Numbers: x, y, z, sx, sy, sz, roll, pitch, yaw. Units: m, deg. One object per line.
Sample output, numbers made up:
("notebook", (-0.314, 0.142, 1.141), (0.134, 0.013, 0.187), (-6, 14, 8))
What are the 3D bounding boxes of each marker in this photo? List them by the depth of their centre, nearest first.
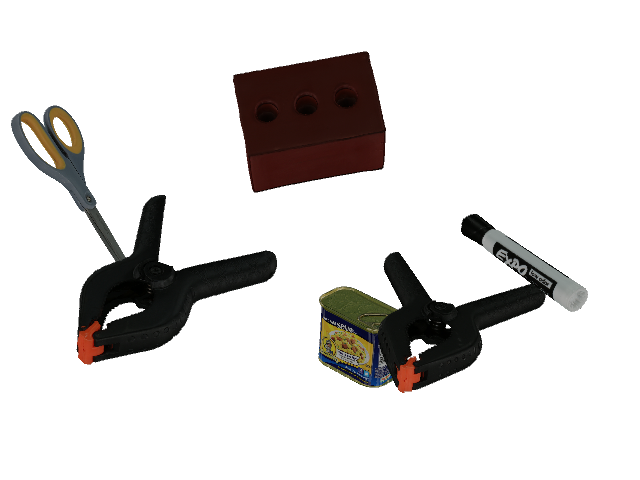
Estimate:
("marker", (0.141, 0.013, 0.760), (0.020, 0.020, 0.121), (0, 27, -36))

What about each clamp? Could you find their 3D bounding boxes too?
("clamp", (-0.128, 0.026, 0.796), (0.120, 0.039, 0.171), (29, 41, 27))
("clamp", (0.103, 0.073, 1.003), (0.165, 0.036, 0.209), (15, 31, 25))

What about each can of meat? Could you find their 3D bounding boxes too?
("can of meat", (0.045, 0.114, 1.247), (0.102, 0.084, 0.057), (25, 34, 36))

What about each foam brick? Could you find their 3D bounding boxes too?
("foam brick", (-0.006, -0.066, 0.598), (0.078, 0.053, 0.051), (-11, -19, -1))

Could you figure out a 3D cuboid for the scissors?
("scissors", (-0.238, -0.057, 1.091), (0.016, 0.201, 0.096), (-24, 26, 27))
